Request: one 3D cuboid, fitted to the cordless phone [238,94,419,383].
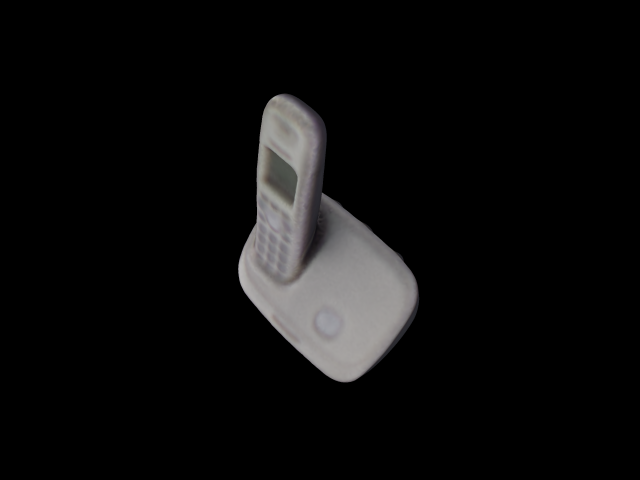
[{"bbox_3d":[0.004,0.001,0.400,0.147,0.185,0.094,39,63,25],"label":"cordless phone"}]
